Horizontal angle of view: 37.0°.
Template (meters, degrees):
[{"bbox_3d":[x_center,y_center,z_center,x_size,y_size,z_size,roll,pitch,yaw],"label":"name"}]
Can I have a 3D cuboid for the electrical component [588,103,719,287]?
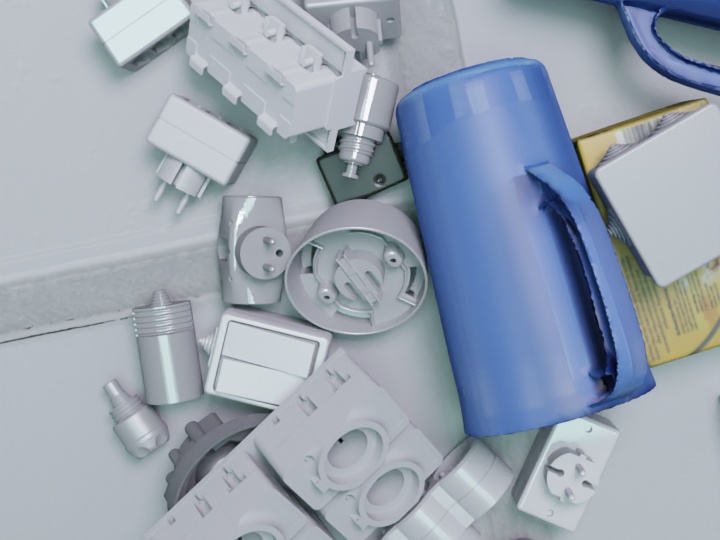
[{"bbox_3d":[0.208,-0.049,0.704,0.100,0.048,0.099,-30,94,4],"label":"electrical component"}]

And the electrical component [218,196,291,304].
[{"bbox_3d":[-0.073,-0.014,0.770,0.043,0.079,0.077,-1,96,-20],"label":"electrical component"}]

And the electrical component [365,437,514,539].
[{"bbox_3d":[0.064,0.197,0.800,0.074,0.052,0.138,44,95,-3],"label":"electrical component"}]

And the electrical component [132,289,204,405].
[{"bbox_3d":[-0.143,0.055,0.795,0.043,0.043,0.081,-7,95,2],"label":"electrical component"}]

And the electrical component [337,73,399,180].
[{"bbox_3d":[0.001,-0.103,0.756,0.040,0.040,0.078,13,90,0],"label":"electrical component"}]

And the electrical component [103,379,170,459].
[{"bbox_3d":[-0.171,0.109,0.807,0.035,0.035,0.061,-34,91,4],"label":"electrical component"}]

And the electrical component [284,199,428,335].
[{"bbox_3d":[0.000,0.000,0.765,0.099,0.064,0.099,4,120,7],"label":"electrical component"}]

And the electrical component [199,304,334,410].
[{"bbox_3d":[-0.072,0.064,0.786,0.096,0.061,0.061,14,96,0],"label":"electrical component"}]

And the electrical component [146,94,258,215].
[{"bbox_3d":[-0.123,-0.078,0.780,0.066,0.047,0.076,30,96,-1],"label":"electrical component"}]

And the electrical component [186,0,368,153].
[{"bbox_3d":[-0.061,-0.141,0.730,0.121,0.063,0.078,43,137,30],"label":"electrical component"}]

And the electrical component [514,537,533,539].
[{"bbox_3d":[0.107,0.248,0.800,0.095,0.059,0.053,-41,93,5],"label":"electrical component"}]

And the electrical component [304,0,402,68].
[{"bbox_3d":[-0.004,-0.173,0.752,0.066,0.047,0.076,-5,65,2],"label":"electrical component"}]

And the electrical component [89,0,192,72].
[{"bbox_3d":[-0.163,-0.193,0.769,0.066,0.047,0.076,-34,94,4],"label":"electrical component"}]

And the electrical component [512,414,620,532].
[{"bbox_3d":[0.152,0.146,0.781,0.047,0.075,0.083,23,96,-1],"label":"electrical component"}]

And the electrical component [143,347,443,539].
[{"bbox_3d":[-0.040,0.161,0.753,0.186,0.060,0.105,-43,130,-6],"label":"electrical component"}]
